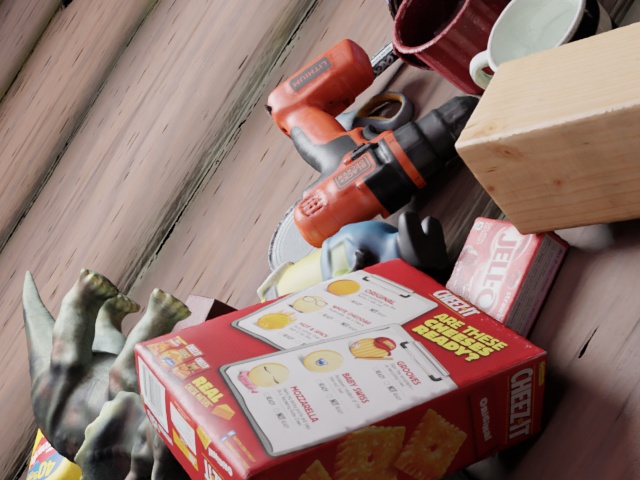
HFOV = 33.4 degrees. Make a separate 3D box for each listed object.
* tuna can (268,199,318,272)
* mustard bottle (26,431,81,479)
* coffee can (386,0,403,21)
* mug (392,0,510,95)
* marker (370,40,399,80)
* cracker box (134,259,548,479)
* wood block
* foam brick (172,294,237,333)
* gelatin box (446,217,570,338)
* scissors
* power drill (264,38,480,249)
[{"bbox_3d":[-0.006,0.001,0.963,0.086,0.033,0.086,-35,39,34],"label":"tuna can"},{"bbox_3d":[-0.268,0.226,1.114,0.096,0.058,0.191,-28,43,40],"label":"mustard bottle"},{"bbox_3d":[0.099,-0.259,0.970,0.103,0.102,0.140,-42,35,25],"label":"coffee can"},{"bbox_3d":[0.113,-0.172,0.897,0.117,0.081,0.093,-20,48,46],"label":"mug"},{"bbox_3d":[0.054,-0.166,1.019,0.121,0.020,0.020,-41,35,12],"label":"marker"},{"bbox_3d":[0.011,0.098,0.688,0.164,0.213,0.072,35,135,51],"label":"cracker box"},{"bbox_3d":[0.201,-0.074,0.659,0.207,0.090,0.090,-11,40,47],"label":"wood block"},{"bbox_3d":[-0.107,0.097,1.004,0.051,0.053,0.078,5,68,55],"label":"foam brick"},{"bbox_3d":[0.126,0.030,0.757,0.073,0.030,0.089,13,75,57],"label":"gelatin box"},{"bbox_3d":[0.013,-0.098,1.036,0.202,0.016,0.096,-6,57,52],"label":"scissors"},{"bbox_3d":[0.039,-0.099,0.928,0.184,0.057,0.188,-34,41,8],"label":"power drill"}]
